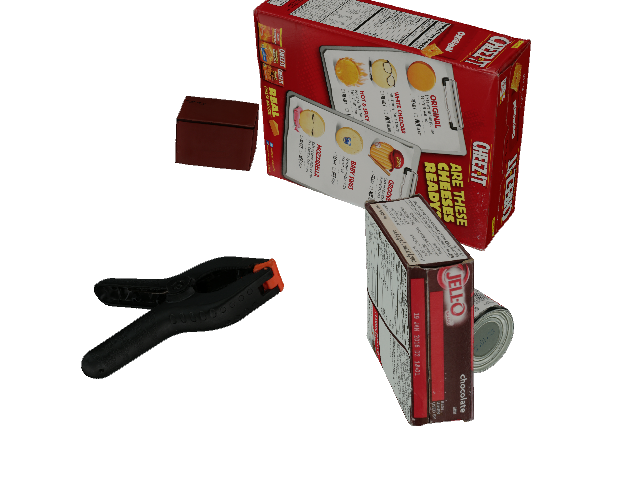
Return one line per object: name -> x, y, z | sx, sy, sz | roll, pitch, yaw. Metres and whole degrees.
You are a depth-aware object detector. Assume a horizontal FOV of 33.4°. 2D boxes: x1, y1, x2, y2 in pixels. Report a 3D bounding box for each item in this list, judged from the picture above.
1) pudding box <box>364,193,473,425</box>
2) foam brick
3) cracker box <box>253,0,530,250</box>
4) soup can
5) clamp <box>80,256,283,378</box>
pudding box -> 0.052, 0.034, 0.576 | 0.039, 0.090, 0.113 | -5, 20, -9
foam brick -> -0.103, -0.108, 1.069 | 0.078, 0.051, 0.053 | 7, 34, 2
cracker box -> 0.055, -0.104, 0.864 | 0.214, 0.164, 0.072 | 20, 44, 26
soup can -> 0.119, 0.069, 0.982 | 0.068, 0.068, 0.102 | 0, 24, -39
clamp -> -0.116, 0.057, 0.864 | 0.171, 0.039, 0.120 | -14, 38, 13
